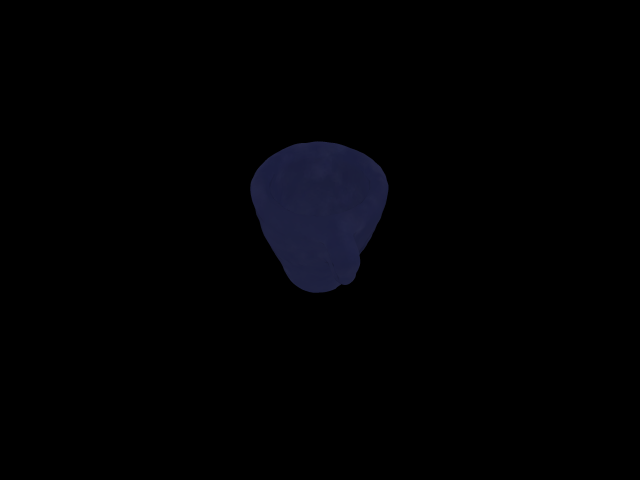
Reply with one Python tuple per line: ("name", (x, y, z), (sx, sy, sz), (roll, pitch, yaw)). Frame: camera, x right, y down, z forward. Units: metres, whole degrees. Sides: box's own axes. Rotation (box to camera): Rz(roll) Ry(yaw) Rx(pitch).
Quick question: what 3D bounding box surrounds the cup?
("cup", (0.004, 0.001, 0.400), (0.092, 0.095, 0.117), (-11, 47, -11))
